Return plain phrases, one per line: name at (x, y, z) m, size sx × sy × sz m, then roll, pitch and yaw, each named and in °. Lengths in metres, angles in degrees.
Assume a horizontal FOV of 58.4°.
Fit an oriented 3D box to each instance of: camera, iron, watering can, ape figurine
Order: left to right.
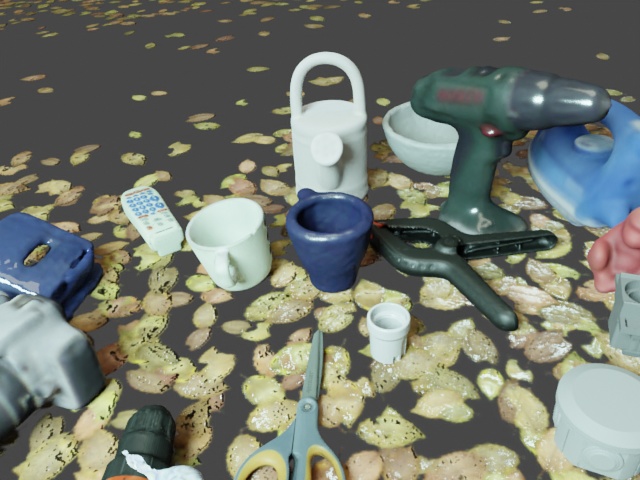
camera at (-0.287, 0.113, 0.492) m, size 0.142 × 0.101 × 0.137 m, roll 14°, pitch 39°, yaw 23°
watering can at (0.014, -0.142, 0.739) m, size 0.101 × 0.194 × 0.172 m, roll -14°, pitch 37°, yaw -14°
iron at (0.345, -0.122, 0.730) m, size 0.119 × 0.142 × 0.257 m, roll -10°, pitch 36°, yaw -9°
ape figurine at (0.327, 0.006, 0.596) m, size 0.077 × 0.092 × 0.076 m, roll 23°, pitch 44°, yaw 32°

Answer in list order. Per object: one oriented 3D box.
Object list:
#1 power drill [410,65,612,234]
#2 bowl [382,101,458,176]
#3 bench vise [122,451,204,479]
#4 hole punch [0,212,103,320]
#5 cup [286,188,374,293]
power drill at (0.200, -0.100, 0.654) m, size 0.076 × 0.209 × 0.228 m, roll -29°, pitch 43°, yaw -31°
bowl at (0.173, -0.140, 0.825) m, size 0.167 × 0.075 × 0.167 m, roll -2°, pitch 36°, yaw 2°
bench vise at (-0.095, 0.199, 0.255) m, size 0.208 × 0.220 × 0.121 m, roll -27°, pitch 42°, yaw -29°
hole punch at (-0.305, 0.027, 0.620) m, size 0.101 × 0.091 × 0.108 m, roll 4°, pitch 36°, yaw 10°
cup at (0.006, 0.002, 0.626) m, size 0.092 × 0.095 × 0.117 m, roll -19°, pitch 38°, yaw -20°
